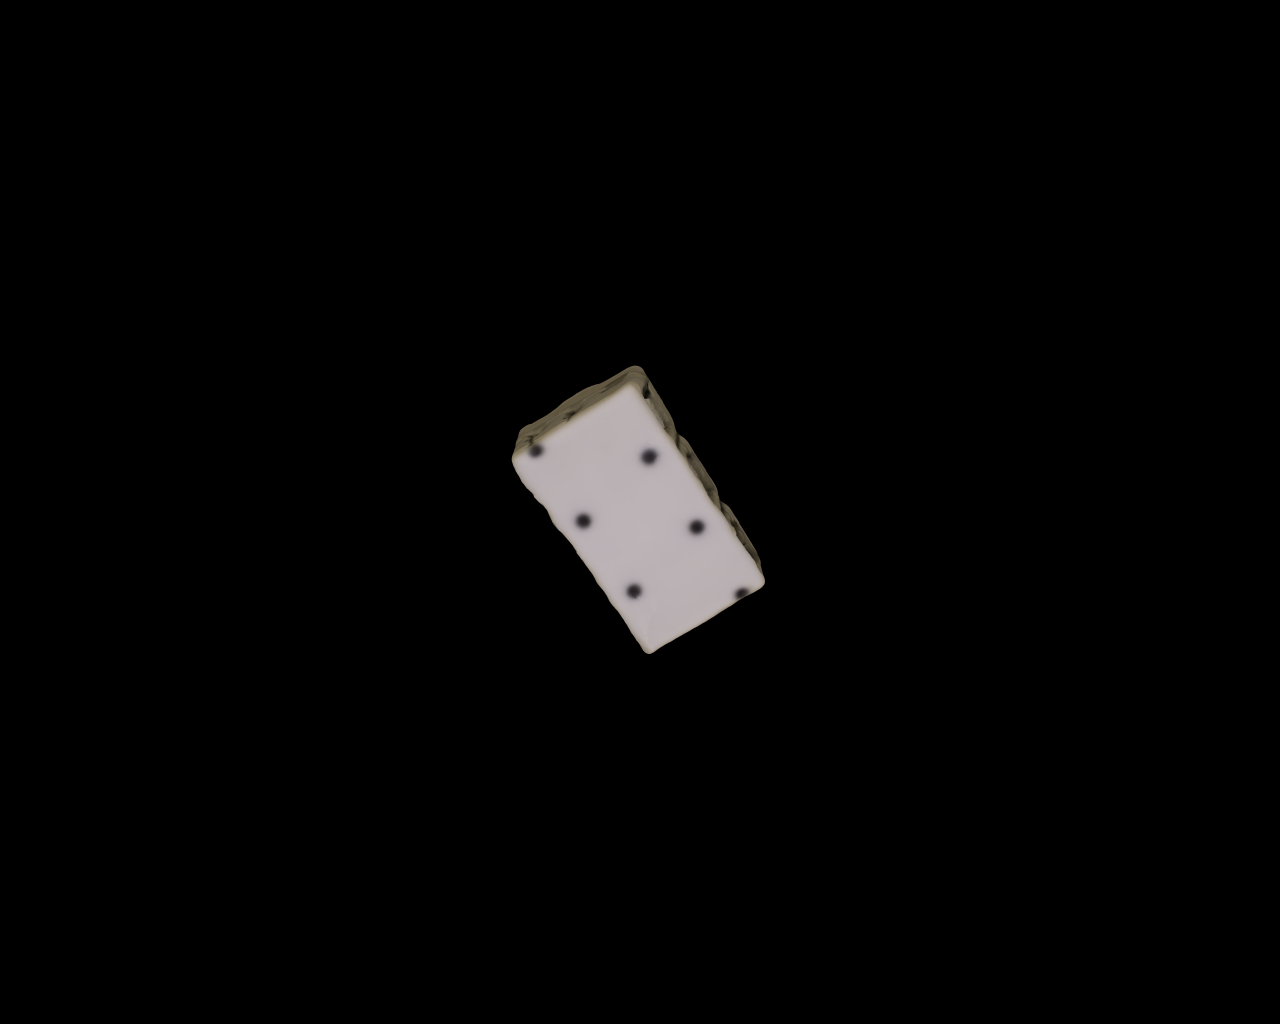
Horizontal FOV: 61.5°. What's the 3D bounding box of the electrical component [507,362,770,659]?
[{"bbox_3d":[0.001,-0.003,0.650,0.089,0.150,0.062,-30,15,9],"label":"electrical component"}]
